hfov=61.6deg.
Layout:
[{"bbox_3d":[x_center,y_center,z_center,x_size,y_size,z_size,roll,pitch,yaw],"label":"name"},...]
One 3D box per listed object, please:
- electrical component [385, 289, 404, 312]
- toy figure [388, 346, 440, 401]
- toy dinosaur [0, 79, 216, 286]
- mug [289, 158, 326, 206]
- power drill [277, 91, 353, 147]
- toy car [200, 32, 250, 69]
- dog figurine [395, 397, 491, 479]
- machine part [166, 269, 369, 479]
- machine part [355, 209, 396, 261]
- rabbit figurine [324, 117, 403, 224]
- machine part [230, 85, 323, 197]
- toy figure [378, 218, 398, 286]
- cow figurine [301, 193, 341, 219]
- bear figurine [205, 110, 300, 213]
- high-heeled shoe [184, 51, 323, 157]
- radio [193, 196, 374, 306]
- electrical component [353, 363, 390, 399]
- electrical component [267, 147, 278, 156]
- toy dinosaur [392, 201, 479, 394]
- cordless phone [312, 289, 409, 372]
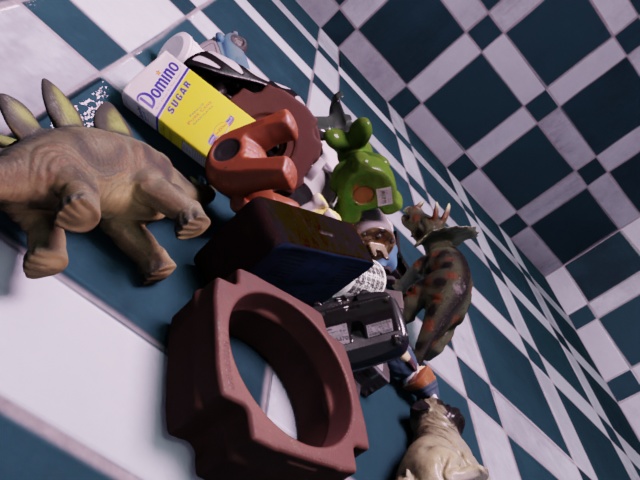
[{"bbox_3d":[0.111,0.105,0.951,0.078,0.045,0.102,8,30,7],"label":"electrical component"},{"bbox_3d":[0.137,0.203,0.846,0.154,0.058,0.064,44,-3,-9],"label":"toy figure"},{"bbox_3d":[-0.205,-0.060,0.553,0.199,0.105,0.471,53,11,15],"label":"toy dinosaur"},{"bbox_3d":[-0.027,-0.102,0.933,0.081,0.109,0.107,33,33,-2],"label":"mug"},{"bbox_3d":[-0.050,-0.244,1.057,0.207,0.086,0.232,-8,63,-24],"label":"power drill"},{"bbox_3d":[-0.190,-0.310,0.995,0.103,0.109,0.162,2,61,-33],"label":"toy car"},{"bbox_3d":[0.142,0.281,0.722,0.172,0.121,0.191,41,10,-31],"label":"dog figurine"},{"bbox_3d":[-0.053,0.145,0.545,0.200,0.087,0.202,34,29,-36],"label":"machine part"},{"bbox_3d":[0.085,-0.039,1.014,0.079,0.079,0.243,38,22,-30],"label":"machine part"},{"bbox_3d":[0.059,-0.133,0.954,0.170,0.121,0.158,-101,169,-52],"label":"rabbit figurine"},{"bbox_3d":[-0.084,-0.149,0.831,0.179,0.179,0.056,47,-10,-10],"label":"machine part"},{"bbox_3d":[0.108,0.012,1.070,0.089,0.082,0.180,6,43,-3],"label":"toy figure"},{"bbox_3d":[-0.001,-0.001,0.889,0.068,0.098,0.167,58,3,31],"label":"cow figurine"},{"bbox_3d":[-0.066,-0.057,0.716,0.195,0.132,0.120,60,25,-48],"label":"bear figurine"},{"bbox_3d":[-0.106,-0.217,0.872,0.249,0.086,0.145,41,26,8],"label":"high-heeled shoe"},{"bbox_3d":[-0.040,0.028,0.691,0.229,0.131,0.073,15,41,-56],"label":"radio"},{"bbox_3d":[0.058,0.179,0.758,0.075,0.048,0.119,47,21,-8],"label":"electrical component"},{"bbox_3d":[-0.125,-0.157,0.919,0.134,0.058,0.115,47,20,-11],"label":"electrical component"},{"bbox_3d":[0.224,0.085,1.001,0.131,0.192,0.405,24,34,-14],"label":"toy dinosaur"},{"bbox_3d":[0.032,0.110,0.752,0.184,0.147,0.088,-136,-147,-78],"label":"cordless phone"}]
